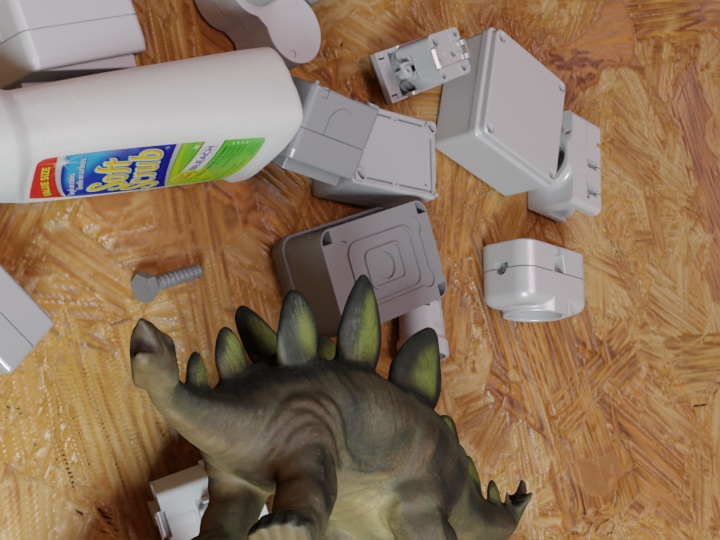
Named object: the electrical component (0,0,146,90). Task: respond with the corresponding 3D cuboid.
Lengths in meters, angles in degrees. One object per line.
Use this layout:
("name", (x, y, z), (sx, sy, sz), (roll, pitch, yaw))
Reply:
("electrical component", (-0.173, -0.138, 0.630), (0.096, 0.062, 0.061), (-25, 99, -46))

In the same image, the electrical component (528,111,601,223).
("electrical component", (0.188, -0.097, 1.005), (0.056, 0.050, 0.089), (18, 69, -43))

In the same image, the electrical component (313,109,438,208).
("electrical component", (0.004, -0.083, 0.807), (0.096, 0.061, 0.061), (9, 75, -37))

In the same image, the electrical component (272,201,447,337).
("electrical component", (0.000, 0.000, 0.779), (0.113, 0.057, 0.078), (-20, 97, -43))

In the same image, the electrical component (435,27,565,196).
("electrical component", (0.124, -0.136, 0.942), (0.109, 0.056, 0.108), (29, 62, -39))

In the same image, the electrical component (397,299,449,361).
("electrical component", (0.048, 0.046, 0.837), (0.040, 0.040, 0.046), (17, 64, -43))

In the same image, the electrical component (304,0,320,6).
("electrical component", (-0.057, -0.295, 0.786), (0.105, 0.060, 0.186), (-46, 114, -41))

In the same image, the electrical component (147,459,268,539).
("electrical component", (-0.082, 0.177, 0.650), (0.063, 0.079, 0.121), (-18, 95, -17))

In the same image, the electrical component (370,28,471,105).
("electrical component", (0.050, -0.166, 0.868), (0.081, 0.064, 0.042), (-30, 102, -45))

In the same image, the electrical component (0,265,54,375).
("electrical component", (-0.215, 0.034, 0.560), (0.065, 0.047, 0.076), (53, 49, -24))

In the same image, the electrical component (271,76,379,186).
("electrical component", (-0.046, -0.102, 0.743), (0.062, 0.096, 0.061), (15, 98, -43))

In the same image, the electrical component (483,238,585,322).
("electrical component", (0.153, 0.012, 0.941), (0.095, 0.054, 0.059), (13, 72, -44))

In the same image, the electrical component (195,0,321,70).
("electrical component", (-0.073, -0.198, 0.738), (0.138, 0.074, 0.052), (46, 52, -29))
